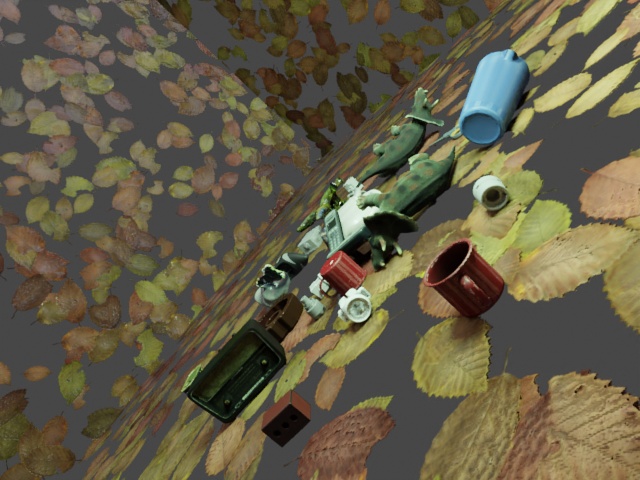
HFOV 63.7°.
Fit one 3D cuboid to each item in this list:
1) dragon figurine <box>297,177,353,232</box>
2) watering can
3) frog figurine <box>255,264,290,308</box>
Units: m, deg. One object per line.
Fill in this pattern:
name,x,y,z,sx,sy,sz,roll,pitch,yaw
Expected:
dragon figurine,0.006,-0.096,1.912,0.239,0.122,0.417,-44,-2,34
watering can,0.094,-0.065,1.545,0.103,0.224,0.350,42,3,-13
frog figurine,-0.160,0.178,1.738,0.123,0.155,0.141,-3,38,-6
